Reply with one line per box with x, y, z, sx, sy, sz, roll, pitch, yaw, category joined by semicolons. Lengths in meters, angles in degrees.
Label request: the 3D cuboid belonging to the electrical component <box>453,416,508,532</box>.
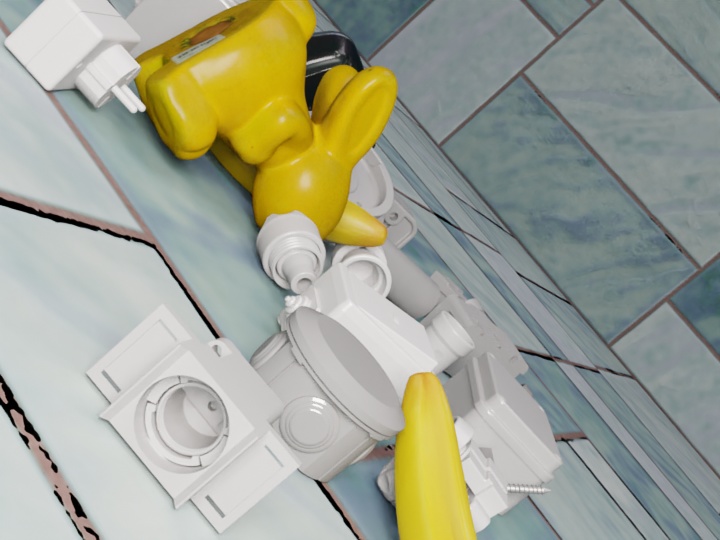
0.058;0.122;0.651;0.055;0.048;0.066;56;11;-2;electrical component

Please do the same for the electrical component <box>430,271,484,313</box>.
0.089;0.037;1.065;0.055;0.048;0.066;46;8;29;electrical component

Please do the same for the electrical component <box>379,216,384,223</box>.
-0.007;-0.052;1.014;0.046;0.040;0.040;35;17;-32;electrical component

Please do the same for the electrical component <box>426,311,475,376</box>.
0.063;0.062;0.869;0.040;0.046;0.040;46;11;-12;electrical component

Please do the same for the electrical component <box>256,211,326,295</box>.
-0.043;-0.008;0.708;0.043;0.043;0.062;41;15;-35;electrical component

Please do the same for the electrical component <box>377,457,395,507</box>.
0.039;0.127;0.586;0.061;0.035;0.035;51;11;-3;electrical component

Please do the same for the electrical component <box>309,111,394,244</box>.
-0.032;-0.072;0.903;0.108;0.060;0.108;31;37;-27;electrical component

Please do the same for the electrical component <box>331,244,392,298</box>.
0.000;0.000;0.843;0.045;0.045;0.055;45;11;-18;electrical component

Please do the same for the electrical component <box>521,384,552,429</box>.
0.147;0.133;0.973;0.046;0.040;0.040;55;11;3;electrical component

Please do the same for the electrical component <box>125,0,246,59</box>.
-0.130;-0.187;0.849;0.099;0.100;0.048;46;24;-13;electrical component

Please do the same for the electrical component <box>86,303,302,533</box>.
-0.061;0.056;0.423;0.081;0.042;0.064;50;9;4;electrical component

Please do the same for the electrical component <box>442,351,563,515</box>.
0.099;0.117;0.793;0.078;0.057;0.113;47;11;-9;electrical component

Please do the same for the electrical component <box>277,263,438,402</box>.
-0.004;0.041;0.644;0.096;0.061;0.061;44;12;-21;electrical component

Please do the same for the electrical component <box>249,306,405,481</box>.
-0.019;0.062;0.541;0.080;0.051;0.080;46;11;-12;electrical component

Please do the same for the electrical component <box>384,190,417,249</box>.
0.007;-0.065;1.072;0.095;0.054;0.059;43;12;-25;electrical component

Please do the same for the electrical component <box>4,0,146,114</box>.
-0.159;-0.124;0.652;0.075;0.047;0.083;48;10;-5;electrical component

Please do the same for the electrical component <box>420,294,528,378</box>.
0.099;0.068;0.967;0.089;0.050;0.055;36;16;-36;electrical component
